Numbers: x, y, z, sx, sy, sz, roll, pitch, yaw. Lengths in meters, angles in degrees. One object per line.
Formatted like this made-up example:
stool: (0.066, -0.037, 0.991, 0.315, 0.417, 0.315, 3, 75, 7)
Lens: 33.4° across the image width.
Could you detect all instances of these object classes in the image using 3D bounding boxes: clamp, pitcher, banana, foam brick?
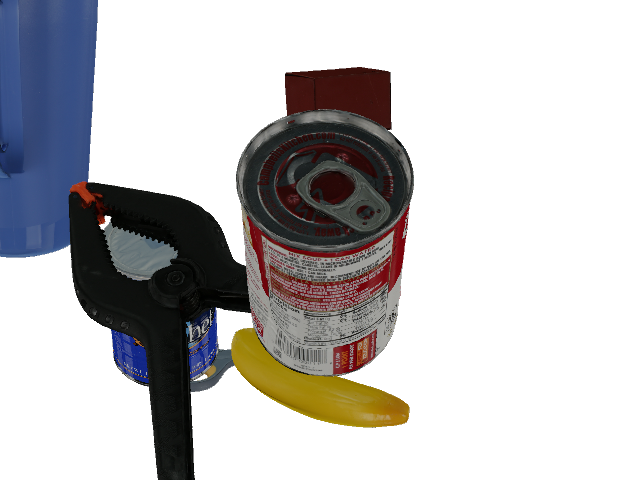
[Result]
clamp: (-0.070, 0.029, 0.624, 0.164, 0.210, 0.036, -33, -30, -17)
pitcher: (-0.239, -0.109, 0.826, 0.145, 0.243, 0.148, 25, 31, 35)
banana: (-0.016, 0.106, 0.852, 0.069, 0.037, 0.198, -24, 32, -30)
foam brick: (0.016, -0.119, 0.916, 0.078, 0.051, 0.053, -9, 17, -27)

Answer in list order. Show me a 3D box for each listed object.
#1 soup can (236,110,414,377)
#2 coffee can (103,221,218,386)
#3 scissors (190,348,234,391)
soup can: (0.002, 0.005, 0.445, 0.068, 0.068, 0.102, 0, -36, 0)
coffee can: (-0.148, 0.052, 0.995, 0.103, 0.140, 0.103, 1, 39, -1)
scissors: (-0.091, 0.139, 1.191, 0.201, 0.016, 0.096, 3, 25, -15)
